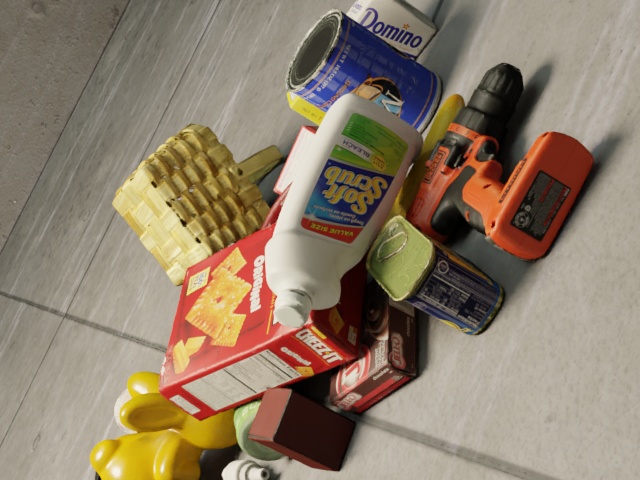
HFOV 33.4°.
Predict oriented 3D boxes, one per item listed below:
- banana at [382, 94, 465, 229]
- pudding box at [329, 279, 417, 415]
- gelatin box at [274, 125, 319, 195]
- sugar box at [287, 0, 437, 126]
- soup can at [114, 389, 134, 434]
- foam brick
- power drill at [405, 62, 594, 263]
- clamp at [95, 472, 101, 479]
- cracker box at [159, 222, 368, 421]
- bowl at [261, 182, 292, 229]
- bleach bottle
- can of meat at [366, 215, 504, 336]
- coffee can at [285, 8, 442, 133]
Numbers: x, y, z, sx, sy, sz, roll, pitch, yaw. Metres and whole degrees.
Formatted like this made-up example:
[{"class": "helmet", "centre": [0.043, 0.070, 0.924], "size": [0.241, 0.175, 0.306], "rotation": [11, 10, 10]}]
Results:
[{"class": "banana", "centre": [0.098, -0.058, 1.072], "size": [0.198, 0.037, 0.070], "rotation": [-59, 26, 5]}, {"class": "pudding box", "centre": [0.050, 0.095, 0.997], "size": [0.090, 0.039, 0.113], "rotation": [-41, 30, 40]}, {"class": "gelatin box", "centre": [-0.009, -0.090, 1.262], "size": [0.030, 0.073, 0.089], "rotation": [32, 109, 25]}, {"class": "sugar box", "centre": [0.049, -0.211, 1.270], "size": [0.176, 0.093, 0.048], "rotation": [-51, 26, 24]}, {"class": "soup can", "centre": [-0.216, 0.222, 1.353], "size": [0.102, 0.068, 0.068], "rotation": [-2, 62, 64]}, {"class": "foam brick", "centre": [-0.017, 0.176, 0.993], "size": [0.053, 0.078, 0.051], "rotation": [-10, 54, 58]}, {"class": "power drill", "centre": [0.159, -0.067, 0.938], "size": [0.184, 0.057, 0.188], "rotation": [-64, 21, 3]}, {"class": "clamp", "centre": [-0.274, 0.337, 1.379], "size": [0.120, 0.039, 0.171], "rotation": [-38, 37, 52]}, {"class": "cracker box", "centre": [-0.056, 0.067, 1.054], "size": [0.214, 0.072, 0.164], "rotation": [-27, 38, 34]}, {"class": "bowl", "centre": [-0.008, 0.001, 1.184], "size": [0.162, 0.055, 0.162], "rotation": [-38, 38, 36]}, {"class": "bleach bottle", "centre": [0.017, -0.021, 0.970], "size": [0.068, 0.102, 0.250], "rotation": [-46, 17, 48]}, {"class": "can of meat", "centre": [0.098, 0.031, 0.915], "size": [0.057, 0.083, 0.102], "rotation": [-58, 24, 8]}, {"class": "coffee can", "centre": [0.048, -0.173, 1.171], "size": [0.103, 0.140, 0.103], "rotation": [-45, 28, 32]}]
